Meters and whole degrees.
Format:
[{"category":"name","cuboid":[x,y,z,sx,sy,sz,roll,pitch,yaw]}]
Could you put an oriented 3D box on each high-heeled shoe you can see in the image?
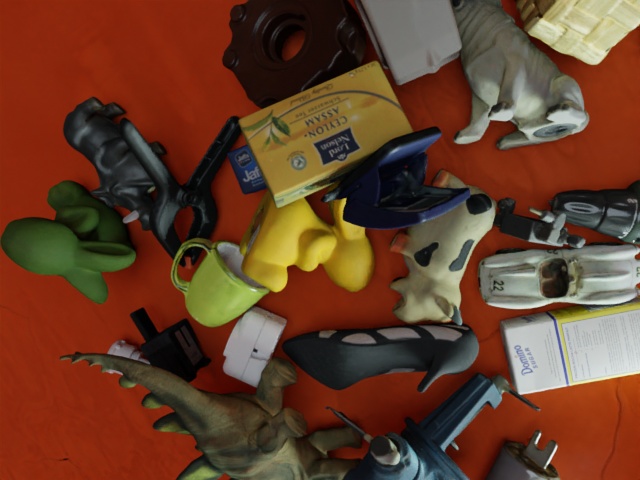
[{"category":"high-heeled shoe","cuboid":[0.080,0.135,0.723,0.249,0.145,0.086,10,119,32]}]

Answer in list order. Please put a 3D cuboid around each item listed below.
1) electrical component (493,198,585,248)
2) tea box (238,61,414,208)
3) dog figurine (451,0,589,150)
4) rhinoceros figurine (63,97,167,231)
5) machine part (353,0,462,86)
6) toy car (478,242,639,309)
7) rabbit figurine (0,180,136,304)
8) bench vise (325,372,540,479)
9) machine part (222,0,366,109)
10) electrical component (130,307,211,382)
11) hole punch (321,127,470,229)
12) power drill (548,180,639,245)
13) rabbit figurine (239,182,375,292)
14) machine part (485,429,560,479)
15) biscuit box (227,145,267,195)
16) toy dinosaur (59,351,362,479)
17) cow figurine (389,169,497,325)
[{"category":"electrical component","cuboid":[0.262,-0.022,0.659,0.078,0.102,0.045,7,101,-20]},{"category":"tea box","cuboid":[0.006,-0.117,0.606,0.170,0.068,0.098,-26,82,-6]},{"category":"dog figurine","cuboid":[0.235,-0.218,0.644,0.172,0.121,0.190,4,78,-27]},{"category":"rhinoceros figurine","cuboid":[-0.270,-0.100,0.719,0.112,0.073,0.190,-39,91,8]},{"category":"machine part","cuboid":[0.070,-0.287,0.579,0.087,0.201,0.201,-24,48,14]},{"category":"toy car","cuboid":[0.304,0.045,0.678,0.202,0.056,0.073,-4,96,8]},{"category":"rabbit figurine","cuboid":[-0.325,0.014,0.689,0.159,0.170,0.121,36,100,2]},{"category":"bench vise","cuboid":[0.143,0.246,0.668,0.240,0.129,0.223,-42,125,-9]},{"category":"machine part","cuboid":[-0.035,-0.239,0.653,0.180,0.056,0.179,-3,84,26]},{"category":"electrical component","cuboid":[-0.208,0.139,0.740,0.048,0.075,0.119,-29,90,10]},{"category":"hole punch","cuboid":[0.089,-0.054,0.597,0.116,0.142,0.092,-33,87,47]},{"category":"power drill","cuboid":[0.417,-0.091,0.638,0.232,0.086,0.207,18,94,3]},{"category":"rabbit figurine","cuboid":[-0.001,-0.002,0.694,0.173,0.122,0.162,27,93,-13]},{"category":"machine part","cuboid":[0.242,0.359,0.711,0.079,0.079,0.243,24,100,3]},{"category":"biscuit box","cuboid":[-0.014,-0.120,0.694,0.203,0.059,0.062,-21,94,9]},{"category":"toy dinosaur","cuboid":[-0.097,0.251,0.687,0.198,0.105,0.471,-38,111,16]},{"category":"cow figurine","cuboid":[0.153,0.020,0.682,0.127,0.085,0.195,32,98,8]}]
